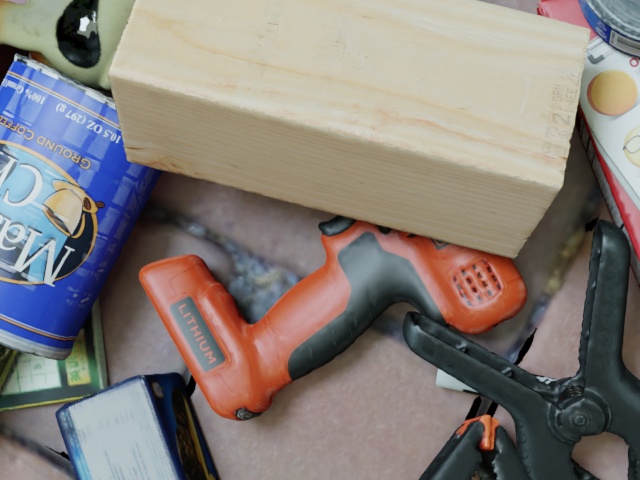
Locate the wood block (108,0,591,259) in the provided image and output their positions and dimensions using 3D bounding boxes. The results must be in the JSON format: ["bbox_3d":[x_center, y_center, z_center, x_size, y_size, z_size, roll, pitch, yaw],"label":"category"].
[{"bbox_3d":[0.014,-0.070,0.523,0.206,0.091,0.090,14,68,2],"label":"wood block"}]

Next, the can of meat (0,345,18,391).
[{"bbox_3d":[-0.237,0.079,0.624,0.084,0.057,0.102,30,103,12],"label":"can of meat"}]

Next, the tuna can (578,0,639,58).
[{"bbox_3d":[0.167,-0.131,0.514,0.086,0.033,0.086,-2,82,12],"label":"tuna can"}]

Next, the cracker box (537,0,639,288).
[{"bbox_3d":[0.226,-0.048,0.547,0.164,0.072,0.214,-20,80,9],"label":"cracker box"}]

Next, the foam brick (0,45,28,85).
[{"bbox_3d":[-0.219,-0.112,0.648,0.053,0.078,0.051,7,86,11],"label":"foam brick"}]

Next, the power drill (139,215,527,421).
[{"bbox_3d":[-0.004,0.001,0.599,0.188,0.057,0.184,-31,79,8],"label":"power drill"}]

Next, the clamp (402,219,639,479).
[{"bbox_3d":[0.136,0.075,0.544,0.120,0.039,0.171,-35,102,22],"label":"clamp"}]

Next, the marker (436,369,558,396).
[{"bbox_3d":[0.124,0.084,0.583,0.121,0.020,0.020,11,87,13],"label":"marker"}]

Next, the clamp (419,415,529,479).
[{"bbox_3d":[0.068,0.196,0.549,0.164,0.036,0.210,4,73,-16],"label":"clamp"}]

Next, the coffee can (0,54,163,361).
[{"bbox_3d":[-0.156,-0.018,0.599,0.103,0.102,0.140,27,88,13],"label":"coffee can"}]
